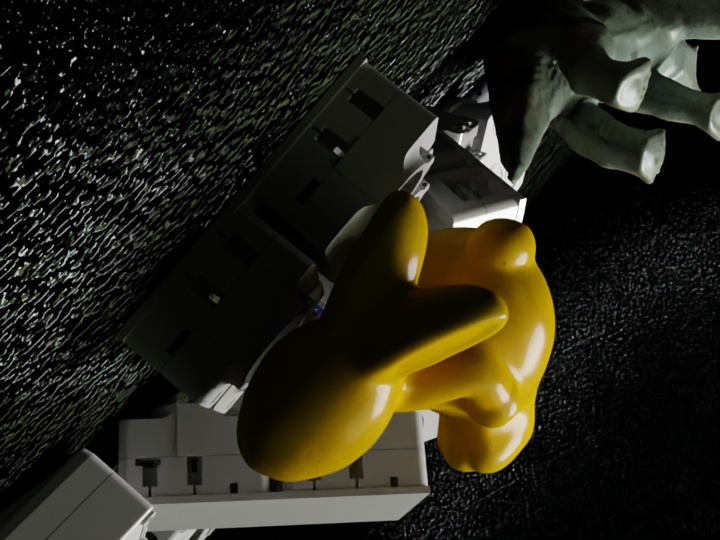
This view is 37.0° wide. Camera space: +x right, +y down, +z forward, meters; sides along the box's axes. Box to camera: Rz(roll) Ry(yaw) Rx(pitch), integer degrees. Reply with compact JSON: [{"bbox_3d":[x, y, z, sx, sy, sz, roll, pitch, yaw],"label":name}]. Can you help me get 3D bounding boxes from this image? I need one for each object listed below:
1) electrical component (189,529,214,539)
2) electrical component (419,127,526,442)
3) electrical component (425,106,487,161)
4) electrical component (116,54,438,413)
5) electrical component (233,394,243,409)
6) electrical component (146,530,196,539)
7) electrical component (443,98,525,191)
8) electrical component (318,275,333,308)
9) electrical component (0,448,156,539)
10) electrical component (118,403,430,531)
[{"bbox_3d":[-0.132,0.191,1.001,0.109,0.056,0.108,-43,169,-46],"label":"electrical component"},{"bbox_3d":[0.040,0.012,0.715,0.060,0.105,0.186,-16,131,-26],"label":"electrical component"},{"bbox_3d":[0.054,-0.079,0.755,0.042,0.081,0.063,-40,144,-56],"label":"electrical component"},{"bbox_3d":[-0.035,-0.011,0.579,0.186,0.060,0.105,-50,173,-7],"label":"electrical component"},{"bbox_3d":[-0.084,0.100,0.831,0.095,0.059,0.054,-52,173,5],"label":"electrical component"},{"bbox_3d":[-0.171,0.214,0.903,0.055,0.050,0.089,-50,173,-3],"label":"electrical component"},{"bbox_3d":[0.095,-0.095,0.851,0.080,0.051,0.080,-14,109,-48],"label":"electrical component"},{"bbox_3d":[0.000,0.000,0.838,0.061,0.062,0.096,-46,171,-36],"label":"electrical component"},{"bbox_3d":[-0.166,0.150,0.576,0.096,0.061,0.061,-46,172,-31],"label":"electrical component"},{"bbox_3d":[-0.059,0.127,0.696,0.105,0.186,0.060,113,-25,-66],"label":"electrical component"}]
